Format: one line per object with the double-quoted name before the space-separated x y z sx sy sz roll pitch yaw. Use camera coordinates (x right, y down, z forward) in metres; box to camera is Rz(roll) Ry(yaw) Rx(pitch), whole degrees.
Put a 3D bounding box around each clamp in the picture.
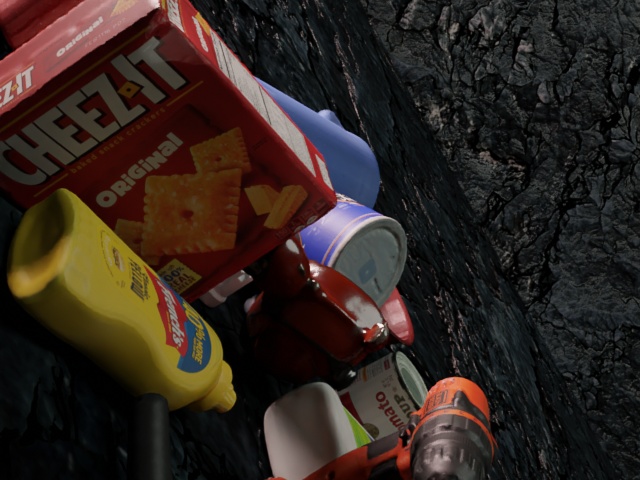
"clamp" -0.094 0.159 0.596 0.120 0.039 0.171 57 14 -3

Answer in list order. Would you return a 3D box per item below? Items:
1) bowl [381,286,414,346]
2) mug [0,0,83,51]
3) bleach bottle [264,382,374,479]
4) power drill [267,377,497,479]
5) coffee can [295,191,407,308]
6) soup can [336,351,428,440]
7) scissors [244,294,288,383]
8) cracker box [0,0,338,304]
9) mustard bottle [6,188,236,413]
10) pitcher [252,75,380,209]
"bowl" 0.044 0.062 1.231 0.162 0.055 0.162 53 15 -22
"mug" -0.190 -0.166 0.841 0.117 0.081 0.093 54 15 -20
"bleach bottle" 0.046 0.221 0.908 0.250 0.068 0.102 48 20 -45
"power drill" 0.030 0.166 0.703 0.057 0.188 0.184 61 13 -1
"coffee can" -0.006 0.001 0.969 0.140 0.103 0.102 29 -6 37
"soup can" 0.041 0.151 0.947 0.068 0.102 0.068 54 15 -22
"scissors" -0.031 0.076 1.030 0.096 0.016 0.201 57 14 -10
"cracker box" -0.111 -0.057 0.723 0.213 0.164 0.072 46 17 -42
"mustard bottle" -0.116 0.057 0.690 0.191 0.058 0.096 49 14 -37
"pitcher" -0.045 -0.075 1.095 0.149 0.145 0.242 53 13 28
